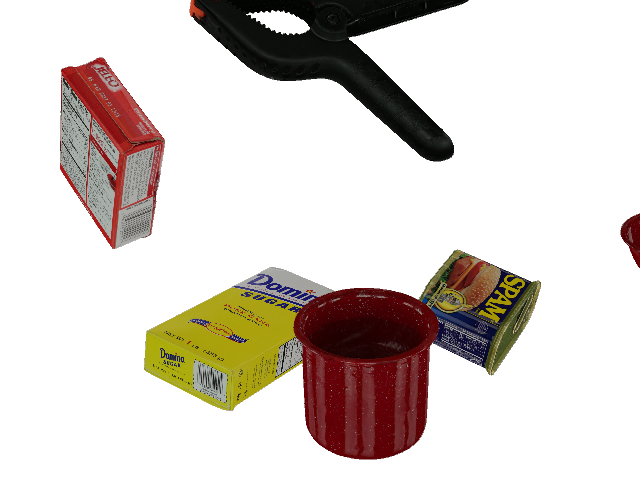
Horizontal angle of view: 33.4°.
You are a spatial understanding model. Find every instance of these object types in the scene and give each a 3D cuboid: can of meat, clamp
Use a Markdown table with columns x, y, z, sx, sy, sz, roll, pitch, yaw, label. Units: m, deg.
| x | y | z | sx | sy | sz | roll | pitch | yaw | label |
| --- | --- | --- | --- | --- | --- | --- | --- | --- | --- |
| 0.140 | 0.062 | 0.966 | 0.084 | 0.057 | 0.102 | 24 | 42 | 21 | can of meat |
| 0.010 | -0.138 | 0.756 | 0.210 | 0.164 | 0.036 | 8 | -30 | -6 | clamp |

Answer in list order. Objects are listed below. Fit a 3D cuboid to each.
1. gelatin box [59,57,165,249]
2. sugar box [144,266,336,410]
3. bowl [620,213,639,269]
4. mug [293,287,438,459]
| x | y | z | sx | sy | sz | roll | pitch | yaw | label |
| --- | --- | --- | --- | --- | --- | --- | --- | --- | --- |
| -0.125 | -0.051 | 0.632 | 0.030 | 0.073 | 0.089 | -23 | -30 | -30 | gelatin box |
| -0.058 | 0.079 | 0.921 | 0.093 | 0.048 | 0.175 | 21 | 31 | 27 | sugar box |
| 0.403 | 0.017 | 1.143 | 0.162 | 0.055 | 0.162 | -3 | 23 | 1 | bowl |
| 0.036 | 0.084 | 0.708 | 0.093 | 0.081 | 0.117 | 14 | 31 | 28 | mug |
